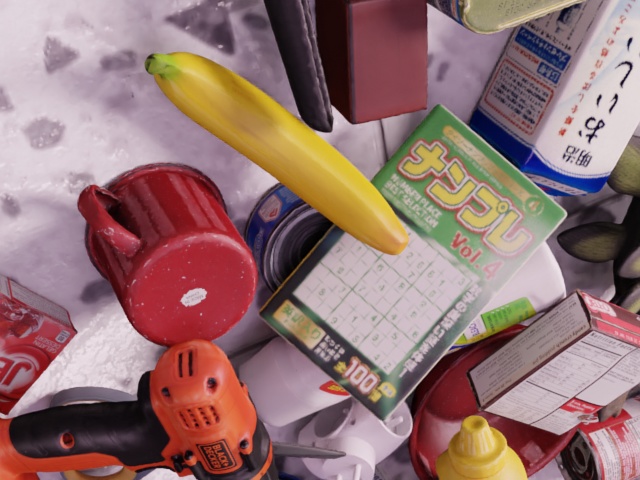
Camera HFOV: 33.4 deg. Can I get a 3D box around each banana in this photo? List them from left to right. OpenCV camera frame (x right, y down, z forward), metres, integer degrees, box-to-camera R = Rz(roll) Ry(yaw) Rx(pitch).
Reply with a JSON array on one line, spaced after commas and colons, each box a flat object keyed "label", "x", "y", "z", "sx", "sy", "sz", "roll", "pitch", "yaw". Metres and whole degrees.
[{"label": "banana", "x": -0.028, "y": -0.055, "z": 0.635, "sx": 0.197, "sy": 0.069, "sz": 0.037, "roll": 34, "pitch": 113, "yaw": -25}]

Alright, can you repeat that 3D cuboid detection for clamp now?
[{"label": "clamp", "x": -0.009, "y": -0.175, "z": 0.554, "sx": 0.165, "sy": 0.036, "sz": 0.210, "roll": -38, "pitch": 110, "yaw": 21}]

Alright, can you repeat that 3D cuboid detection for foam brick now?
[{"label": "foam brick", "x": 0.031, "y": -0.118, "z": 0.642, "sx": 0.051, "sy": 0.053, "sz": 0.078, "roll": -15, "pitch": 125, "yaw": -17}]

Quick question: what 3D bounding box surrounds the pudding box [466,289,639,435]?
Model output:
[{"label": "pudding box", "x": 0.175, "y": 0.089, "z": 0.752, "sx": 0.089, "sy": 0.039, "sz": 0.114, "roll": 22, "pitch": 128, "yaw": -33}]

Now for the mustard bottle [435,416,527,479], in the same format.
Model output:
[{"label": "mustard bottle", "x": 0.123, "y": 0.204, "z": 0.782, "sx": 0.058, "sy": 0.096, "sz": 0.191, "roll": -21, "pitch": 124, "yaw": -14}]

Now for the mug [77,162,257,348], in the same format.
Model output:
[{"label": "mug", "x": -0.095, "y": 0.006, "z": 0.638, "sx": 0.093, "sy": 0.082, "sz": 0.117, "roll": -46, "pitch": 128, "yaw": 6}]

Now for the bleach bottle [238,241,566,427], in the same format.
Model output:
[{"label": "bleach bottle", "x": 0.044, "y": 0.067, "z": 0.742, "sx": 0.251, "sy": 0.068, "sz": 0.102, "roll": -28, "pitch": 158, "yaw": 6}]

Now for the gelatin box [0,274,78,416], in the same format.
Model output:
[{"label": "gelatin box", "x": -0.205, "y": 0.059, "z": 0.649, "sx": 0.073, "sy": 0.030, "sz": 0.089, "roll": -48, "pitch": 127, "yaw": 8}]

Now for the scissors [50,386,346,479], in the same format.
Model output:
[{"label": "scissors", "x": -0.092, "y": 0.152, "z": 0.735, "sx": 0.201, "sy": 0.016, "sz": 0.096, "roll": 20, "pitch": 120, "yaw": -15}]

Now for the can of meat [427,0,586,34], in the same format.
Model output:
[{"label": "can of meat", "x": 0.106, "y": -0.167, "z": 0.629, "sx": 0.102, "sy": 0.084, "sz": 0.057, "roll": -22, "pitch": 127, "yaw": -12}]

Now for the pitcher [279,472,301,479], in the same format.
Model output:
[{"label": "pitcher", "x": -0.020, "y": 0.298, "z": 0.834, "sx": 0.145, "sy": 0.149, "sz": 0.242, "roll": -44, "pitch": 133, "yaw": -16}]

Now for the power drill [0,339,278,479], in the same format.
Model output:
[{"label": "power drill", "x": -0.124, "y": 0.139, "z": 0.670, "sx": 0.187, "sy": 0.057, "sz": 0.184, "roll": -13, "pitch": 138, "yaw": 3}]

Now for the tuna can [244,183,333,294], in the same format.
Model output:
[{"label": "tuna can", "x": -0.005, "y": 0.001, "z": 0.708, "sx": 0.086, "sy": 0.034, "sz": 0.086, "roll": -12, "pitch": 123, "yaw": -20}]

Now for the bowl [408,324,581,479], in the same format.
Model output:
[{"label": "bowl", "x": 0.130, "y": 0.122, "z": 0.834, "sx": 0.162, "sy": 0.055, "sz": 0.162, "roll": -12, "pitch": 123, "yaw": -19}]

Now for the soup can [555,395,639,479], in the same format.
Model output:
[{"label": "soup can", "x": 0.262, "y": 0.175, "z": 0.922, "sx": 0.102, "sy": 0.069, "sz": 0.068, "roll": -15, "pitch": 124, "yaw": -18}]

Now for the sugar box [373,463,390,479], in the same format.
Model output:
[{"label": "sugar box", "x": 0.060, "y": 0.244, "z": 0.850, "sx": 0.048, "sy": 0.093, "sz": 0.176, "roll": -28, "pitch": 127, "yaw": -9}]
